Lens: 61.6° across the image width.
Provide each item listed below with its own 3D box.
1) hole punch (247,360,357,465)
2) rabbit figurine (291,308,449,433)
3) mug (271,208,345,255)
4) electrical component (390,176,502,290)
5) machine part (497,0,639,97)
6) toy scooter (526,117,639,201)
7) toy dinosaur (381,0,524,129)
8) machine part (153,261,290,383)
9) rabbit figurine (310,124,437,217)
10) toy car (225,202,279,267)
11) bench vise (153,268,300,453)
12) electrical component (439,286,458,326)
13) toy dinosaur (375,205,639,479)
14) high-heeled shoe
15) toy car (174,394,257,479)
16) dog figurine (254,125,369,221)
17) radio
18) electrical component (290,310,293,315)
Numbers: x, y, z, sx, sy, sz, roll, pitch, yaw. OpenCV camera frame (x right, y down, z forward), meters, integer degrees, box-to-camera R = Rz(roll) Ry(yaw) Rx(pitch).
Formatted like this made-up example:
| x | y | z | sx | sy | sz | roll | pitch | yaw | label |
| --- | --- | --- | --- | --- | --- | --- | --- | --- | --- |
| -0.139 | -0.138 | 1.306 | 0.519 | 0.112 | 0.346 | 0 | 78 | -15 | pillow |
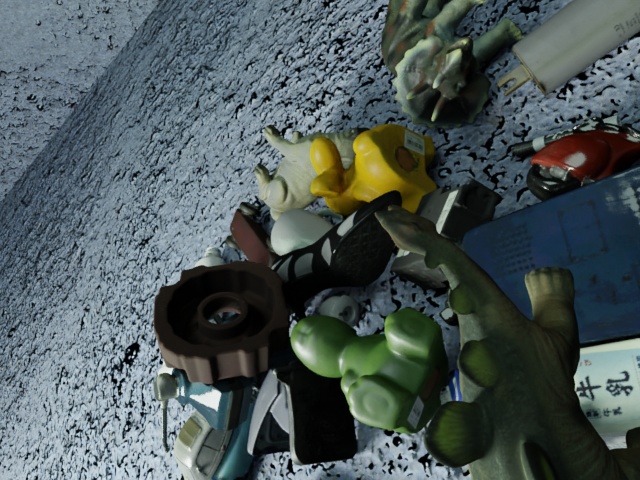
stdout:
| x | y | z | sx | sy | sz | roll | pitch | yaw | label |
| --- | --- | --- | --- | --- | --- | --- | --- | --- | --- |
| -0.023 | 0.209 | 0.655 | 0.092 | 0.142 | 0.116 | -21 | 63 | 43 | hole punch |
| 0.053 | 0.130 | 0.602 | 0.170 | 0.159 | 0.121 | 19 | 78 | 32 | rabbit figurine |
| -0.002 | -0.002 | 0.819 | 0.109 | 0.080 | 0.107 | -37 | 41 | -27 | mug |
| 0.143 | -0.003 | 0.641 | 0.115 | 0.058 | 0.134 | -61 | 11 | -15 | electrical component |
| 0.320 | -0.251 | 0.630 | 0.243 | 0.079 | 0.079 | -34 | 44 | 26 | machine part |
| 0.307 | -0.076 | 0.531 | 0.135 | 0.075 | 0.184 | -56 | 42 | 3 | toy scooter |
| 0.156 | -0.298 | 0.814 | 0.192 | 0.131 | 0.405 | -46 | 34 | 14 | toy dinosaur |
| -0.121 | 0.099 | 0.675 | 0.179 | 0.179 | 0.056 | -121 | 25 | -48 | machine part |
| 0.059 | -0.080 | 0.759 | 0.173 | 0.162 | 0.122 | -31 | 56 | 54 | rabbit figurine |
| -0.110 | 0.006 | 0.939 | 0.202 | 0.053 | 0.089 | 46 | 121 | 51 | toy car |
| -0.139 | 0.151 | 0.746 | 0.241 | 0.224 | 0.128 | 40 | 138 | 45 | bench vise |
| 0.183 | 0.063 | 0.598 | 0.078 | 0.045 | 0.102 | 43 | 103 | 22 | electrical component |
| 0.161 | 0.181 | 0.341 | 0.105 | 0.471 | 0.198 | -30 | 6 | 41 | toy dinosaur |
| 0.013 | 0.007 | 0.720 | 0.248 | 0.086 | 0.145 | -52 | 35 | 20 | high-heeled shoe |
| -0.146 | 0.286 | 0.753 | 0.109 | 0.102 | 0.161 | 19 | 82 | 50 | toy car |
| 0.003 | -0.102 | 0.867 | 0.191 | 0.121 | 0.172 | 16 | 111 | 33 | dog figurine |
| 0.248 | 0.019 | 0.466 | 0.230 | 0.073 | 0.131 | -26 | 69 | 45 | radio |
| -0.085 | 0.103 | 0.852 | 0.119 | 0.047 | 0.075 | -30 | 46 | 29 | electrical component |
